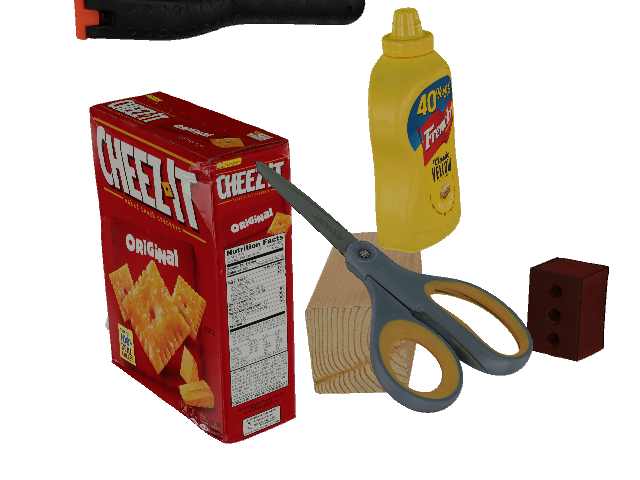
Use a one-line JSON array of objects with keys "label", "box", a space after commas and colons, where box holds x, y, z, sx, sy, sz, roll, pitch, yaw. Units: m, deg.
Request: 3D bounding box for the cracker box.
[{"label": "cracker box", "box": [-0.094, 0.017, 0.769, 0.071, 0.214, 0.164, -18, 29, -35]}]

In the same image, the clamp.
[{"label": "clamp", "box": [-0.072, -0.151, 0.656, 0.171, 0.039, 0.120, -8, 22, -24]}]

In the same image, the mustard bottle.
[{"label": "mustard bottle", "box": [0.076, -0.094, 0.873, 0.058, 0.191, 0.096, 10, 29, 34]}]

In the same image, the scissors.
[{"label": "scissors", "box": [0.020, 0.026, 0.594, 0.202, 0.016, 0.096, 29, 52, 18]}]

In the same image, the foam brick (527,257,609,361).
[{"label": "foam brick", "box": [0.216, 0.060, 0.936, 0.053, 0.078, 0.051, 11, 19, 39]}]

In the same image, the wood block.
[{"label": "wood block", "box": [0.050, 0.066, 1.069, 0.091, 0.090, 0.206, -3, 20, 10]}]

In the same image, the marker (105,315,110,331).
[{"label": "marker", "box": [-0.178, 0.035, 0.992, 0.020, 0.121, 0.020, 16, 31, -10]}]
